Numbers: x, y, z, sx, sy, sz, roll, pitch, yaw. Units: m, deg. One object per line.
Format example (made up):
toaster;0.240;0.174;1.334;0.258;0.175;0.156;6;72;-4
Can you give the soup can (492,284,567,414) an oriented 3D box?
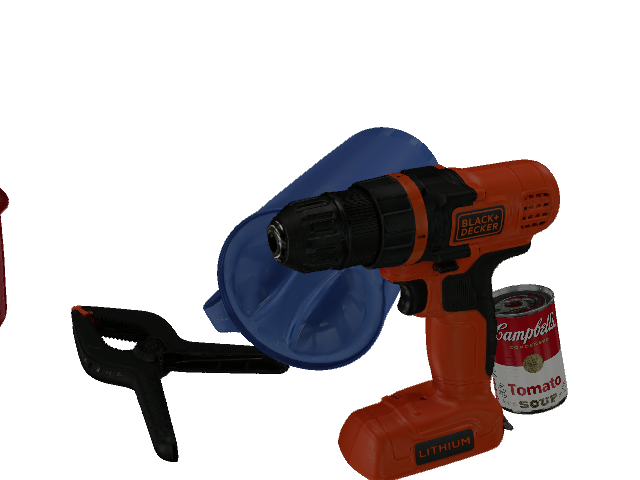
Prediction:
soup can;0.188;0.100;0.986;0.068;0.102;0.068;-11;17;3

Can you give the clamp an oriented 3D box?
clamp;-0.144;0.108;0.983;0.210;0.036;0.164;29;40;33

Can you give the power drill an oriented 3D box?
power drill;0.053;0.048;0.629;0.184;0.188;0.057;-10;28;-25

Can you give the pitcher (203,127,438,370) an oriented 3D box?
pitcher;0.014;-0.004;0.883;0.149;0.145;0.242;20;29;12

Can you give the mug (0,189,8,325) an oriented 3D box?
mug;-0.240;0.019;0.635;0.093;0.081;0.117;16;28;27
